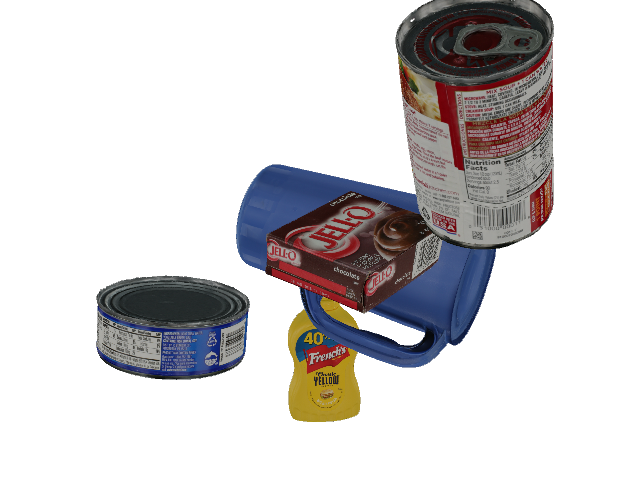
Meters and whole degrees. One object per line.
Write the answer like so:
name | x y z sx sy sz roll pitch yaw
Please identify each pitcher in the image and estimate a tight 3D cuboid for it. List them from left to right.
pitcher | 0.040 0.014 1.041 0.243 0.145 0.149 17 22 20

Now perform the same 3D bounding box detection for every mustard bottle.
mustard bottle | 0.005 0.144 1.419 0.096 0.192 0.058 -2 18 -6

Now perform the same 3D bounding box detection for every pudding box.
pudding box | 0.027 0.006 0.795 0.090 0.039 0.113 21 29 29

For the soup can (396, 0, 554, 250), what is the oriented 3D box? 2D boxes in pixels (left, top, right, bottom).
soup can | 0.074 -0.054 0.493 0.068 0.102 0.068 -7 43 6

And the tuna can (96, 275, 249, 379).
tuna can | -0.084 0.048 0.605 0.086 0.034 0.086 4 14 -1
